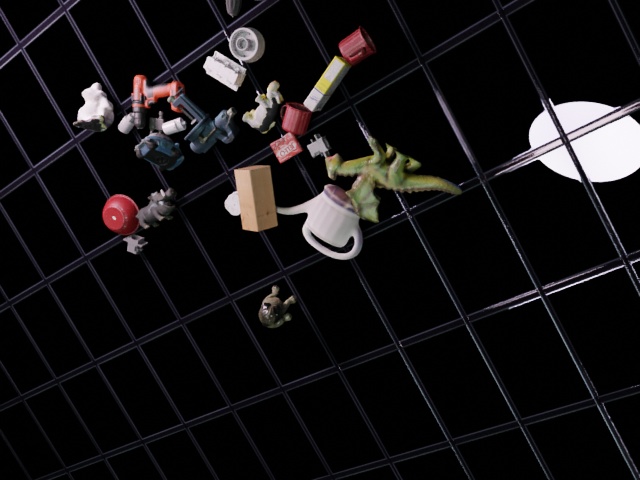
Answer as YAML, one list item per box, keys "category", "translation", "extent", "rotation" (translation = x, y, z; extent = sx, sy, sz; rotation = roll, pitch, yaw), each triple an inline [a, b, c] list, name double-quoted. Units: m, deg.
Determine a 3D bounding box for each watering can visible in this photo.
- category: "watering can"
  translation: [0.005, -0.085, 1.692]
  extent: [0.350, 0.105, 0.221]
  rotation: [35, 111, 16]

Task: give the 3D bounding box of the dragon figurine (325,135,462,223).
- category: "dragon figurine"
  translation: [0.198, -0.165, 1.574]
  extent: [0.412, 0.122, 0.241]
  rotation: [34, 100, 9]

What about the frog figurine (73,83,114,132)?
- category: "frog figurine"
  translation: [-0.806, -0.475, 1.853]
  extent: [0.136, 0.121, 0.162]
  rotation: [-19, 63, 29]
